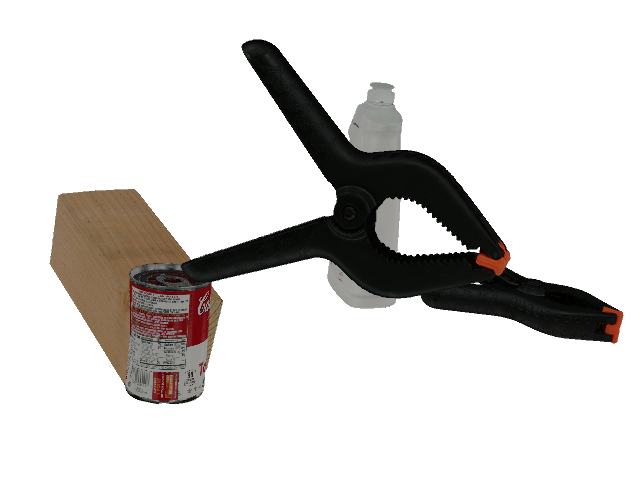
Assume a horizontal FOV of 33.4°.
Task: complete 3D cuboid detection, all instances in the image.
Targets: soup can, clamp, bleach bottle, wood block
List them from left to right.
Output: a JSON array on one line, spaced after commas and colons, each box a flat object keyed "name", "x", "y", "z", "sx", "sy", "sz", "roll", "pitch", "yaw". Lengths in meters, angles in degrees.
[{"name": "wood block", "x": -0.189, "y": 0.040, "z": 1.063, "sx": 0.090, "sy": 0.091, "sz": 0.206, "roll": -6, "pitch": 35, "yaw": -34}, {"name": "soup can", "x": -0.127, "y": 0.077, "z": 0.885, "sx": 0.068, "sy": 0.102, "sz": 0.068, "roll": 5, "pitch": 14, "yaw": -1}, {"name": "clamp", "x": 0.020, "y": -0.030, "z": 0.674, "sx": 0.210, "sy": 0.165, "sz": 0.036, "roll": 14, "pitch": 15, "yaw": 13}, {"name": "bleach bottle", "x": 0.059, "y": -0.055, "z": 1.235, "sx": 0.068, "sy": 0.251, "sz": 0.103, "roll": -2, "pitch": 22, "yaw": -21}, {"name": "clamp", "x": 0.185, "y": 0.050, "z": 0.960, "sx": 0.171, "sy": 0.039, "sz": 0.120, "roll": 16, "pitch": 27, "yaw": 15}]
